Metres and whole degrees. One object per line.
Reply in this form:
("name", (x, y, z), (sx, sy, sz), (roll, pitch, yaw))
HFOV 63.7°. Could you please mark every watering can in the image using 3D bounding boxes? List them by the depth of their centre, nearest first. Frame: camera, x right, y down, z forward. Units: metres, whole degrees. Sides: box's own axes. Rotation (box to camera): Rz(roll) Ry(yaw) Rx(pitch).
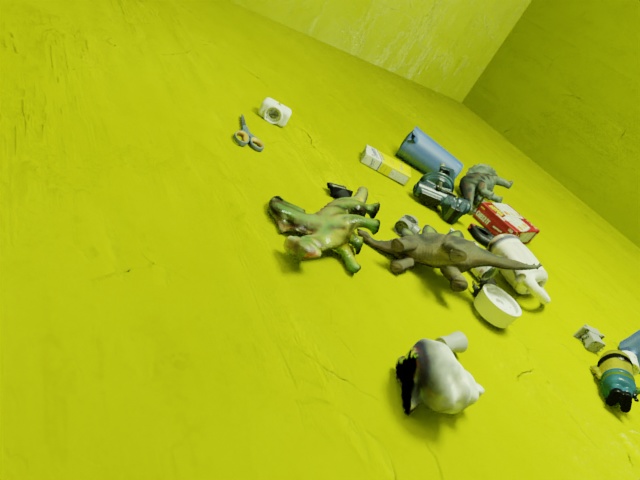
("watering can", (0.558, 0.073, 1.452), (0.344, 0.103, 0.229), (28, 28, -52))

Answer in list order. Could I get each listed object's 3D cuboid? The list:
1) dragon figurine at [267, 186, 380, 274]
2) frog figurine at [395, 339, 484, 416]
("dragon figurine", (0.004, -0.059, 1.171), (0.242, 0.120, 0.419), (19, 28, -7))
("frog figurine", (0.220, 0.239, 0.880), (0.159, 0.121, 0.139), (12, 12, -13))
